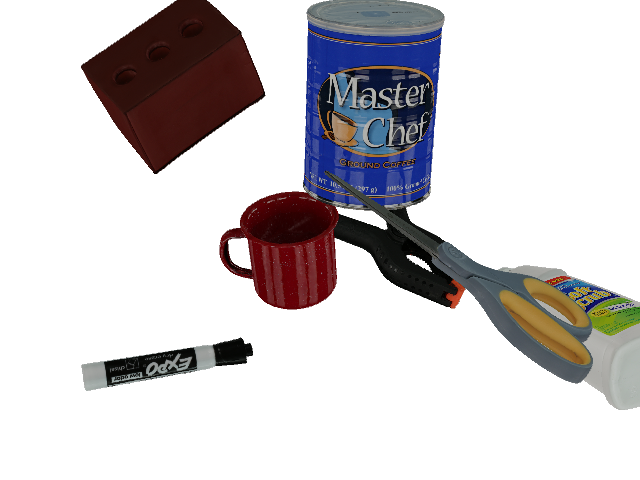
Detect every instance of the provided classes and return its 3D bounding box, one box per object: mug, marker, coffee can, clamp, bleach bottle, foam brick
[{"bbox_3d":[-0.039,0.012,1.022,0.117,0.081,0.093,-3,35,3],"label":"mug"},{"bbox_3d":[-0.108,0.087,0.758,0.121,0.020,0.020,-8,2,-14],"label":"marker"},{"bbox_3d":[0.039,-0.106,0.821,0.103,0.140,0.103,1,24,-1],"label":"coffee can"},{"bbox_3d":[0.075,0.001,1.199,0.164,0.036,0.210,-16,51,-35],"label":"clamp"},{"bbox_3d":[0.238,0.076,1.023,0.102,0.068,0.251,-15,21,-21],"label":"bleach bottle"},{"bbox_3d":[-0.080,-0.087,0.583,0.053,0.078,0.051,46,-12,34],"label":"foam brick"}]

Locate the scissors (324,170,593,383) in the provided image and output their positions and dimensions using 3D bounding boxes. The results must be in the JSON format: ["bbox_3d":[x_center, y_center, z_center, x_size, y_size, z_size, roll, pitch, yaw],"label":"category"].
[{"bbox_3d":[0.097,0.014,0.678,0.202,0.016,0.096,43,29,21],"label":"scissors"}]
